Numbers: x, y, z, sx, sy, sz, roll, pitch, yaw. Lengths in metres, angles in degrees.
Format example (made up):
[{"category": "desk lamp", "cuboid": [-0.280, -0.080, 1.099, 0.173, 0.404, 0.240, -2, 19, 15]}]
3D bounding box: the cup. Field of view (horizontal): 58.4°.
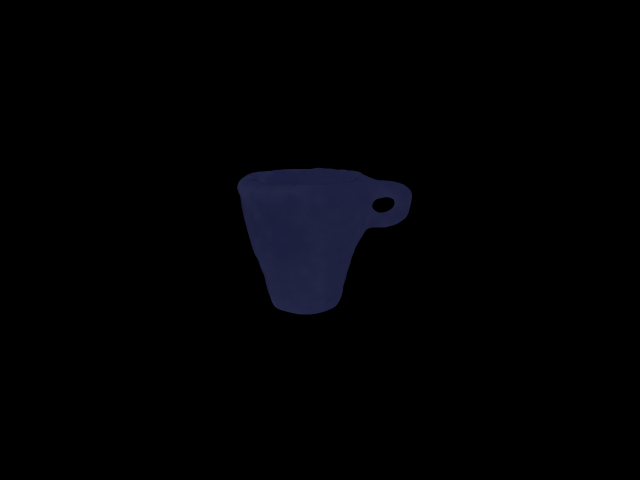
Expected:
[{"category": "cup", "cuboid": [0.004, 0.001, 0.400, 0.117, 0.095, 0.091, 0, 15, 0]}]
